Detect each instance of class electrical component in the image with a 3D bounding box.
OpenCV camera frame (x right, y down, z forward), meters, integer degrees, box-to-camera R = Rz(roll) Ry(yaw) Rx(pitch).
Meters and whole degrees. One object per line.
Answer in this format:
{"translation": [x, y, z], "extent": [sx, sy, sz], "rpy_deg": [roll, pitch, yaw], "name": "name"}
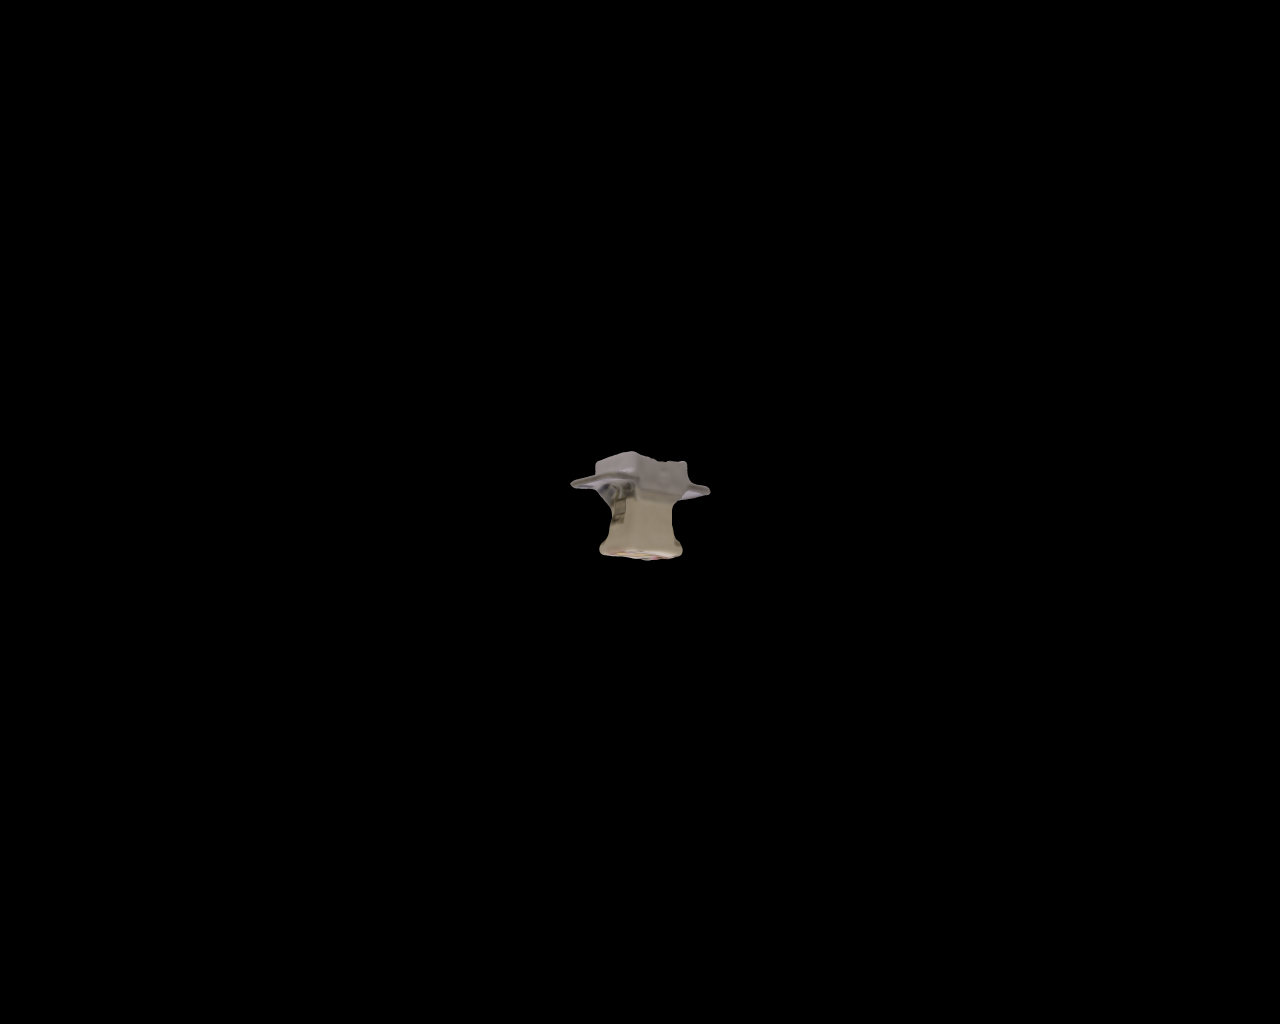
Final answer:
{"translation": [0.001, -0.003, 0.650], "extent": [0.081, 0.063, 0.042], "rpy_deg": [8, -13, -39], "name": "electrical component"}
